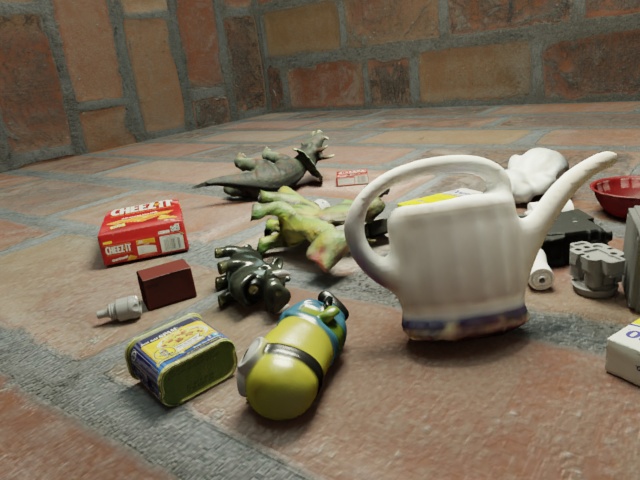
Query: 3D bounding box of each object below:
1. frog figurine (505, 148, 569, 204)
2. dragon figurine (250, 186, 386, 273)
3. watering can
[{"bbox_3d":[0.440,-0.137,1.096,0.159,0.120,0.140,1,36,-15],"label":"frog figurine"},{"bbox_3d":[0.003,-0.049,0.978,0.242,0.120,0.418,-2,24,7],"label":"dragon figurine"},{"bbox_3d":[0.206,0.004,0.622,0.348,0.224,0.104,-7,-1,-2],"label":"watering can"}]
